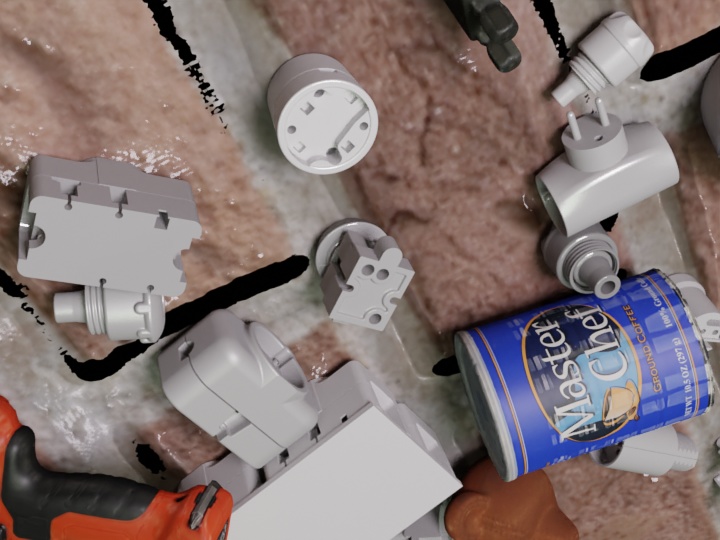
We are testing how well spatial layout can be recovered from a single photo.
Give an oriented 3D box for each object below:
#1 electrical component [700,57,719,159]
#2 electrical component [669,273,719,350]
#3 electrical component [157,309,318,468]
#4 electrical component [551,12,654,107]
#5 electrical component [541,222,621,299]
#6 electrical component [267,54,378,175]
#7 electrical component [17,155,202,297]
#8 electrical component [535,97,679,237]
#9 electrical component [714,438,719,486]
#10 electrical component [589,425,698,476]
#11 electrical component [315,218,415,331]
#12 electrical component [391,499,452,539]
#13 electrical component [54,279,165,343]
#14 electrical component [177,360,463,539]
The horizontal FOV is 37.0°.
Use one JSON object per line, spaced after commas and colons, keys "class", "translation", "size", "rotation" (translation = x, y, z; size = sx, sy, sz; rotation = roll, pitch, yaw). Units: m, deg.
{"class": "electrical component", "translation": [0.260, -0.098, 0.659], "size": [0.099, 0.064, 0.099], "rotation": [-1, 122, -2]}
{"class": "electrical component", "translation": [0.228, 0.031, 0.748], "size": [0.040, 0.046, 0.040], "rotation": [-8, 124, -12]}
{"class": "electrical component", "translation": [-0.073, 0.072, 0.677], "size": [0.059, 0.053, 0.095], "rotation": [-38, 125, 9]}
{"class": "electrical component", "translation": [0.139, -0.120, 0.630], "size": [0.061, 0.035, 0.035], "rotation": [-41, 124, 15]}
{"class": "electrical component", "translation": [0.146, -0.005, 0.689], "size": [0.043, 0.062, 0.043], "rotation": [-8, 124, -12]}
{"class": "electrical component", "translation": [-0.023, -0.088, 0.593], "size": [0.055, 0.047, 0.055], "rotation": [-8, 124, -12]}
{"class": "electrical component", "translation": [-0.139, -0.026, 0.592], "size": [0.089, 0.055, 0.050], "rotation": [9, 119, -22]}
{"class": "electrical component", "translation": [0.147, -0.069, 0.659], "size": [0.077, 0.043, 0.079], "rotation": [-26, 126, 1]}
{"class": "electrical component", "translation": [0.322, 0.152, 0.858], "size": [0.081, 0.042, 0.064], "rotation": [-38, 123, 9]}
{"class": "electrical component", "translation": [0.218, 0.132, 0.812], "size": [0.081, 0.043, 0.043], "rotation": [14, 117, -24]}
{"class": "electrical component", "translation": [0.000, 0.000, 0.652], "size": [0.048, 0.055, 0.066], "rotation": [16, 116, -25]}
{"class": "electrical component", "translation": [0.041, 0.222, 0.802], "size": [0.063, 0.078, 0.121], "rotation": [-6, 126, 13]}
{"class": "electrical component", "translation": [-0.146, 0.020, 0.628], "size": [0.062, 0.048, 0.048], "rotation": [-3, 123, -7]}
{"class": "electrical component", "translation": [-0.040, 0.156, 0.738], "size": [0.186, 0.060, 0.105], "rotation": [-38, 125, 9]}
